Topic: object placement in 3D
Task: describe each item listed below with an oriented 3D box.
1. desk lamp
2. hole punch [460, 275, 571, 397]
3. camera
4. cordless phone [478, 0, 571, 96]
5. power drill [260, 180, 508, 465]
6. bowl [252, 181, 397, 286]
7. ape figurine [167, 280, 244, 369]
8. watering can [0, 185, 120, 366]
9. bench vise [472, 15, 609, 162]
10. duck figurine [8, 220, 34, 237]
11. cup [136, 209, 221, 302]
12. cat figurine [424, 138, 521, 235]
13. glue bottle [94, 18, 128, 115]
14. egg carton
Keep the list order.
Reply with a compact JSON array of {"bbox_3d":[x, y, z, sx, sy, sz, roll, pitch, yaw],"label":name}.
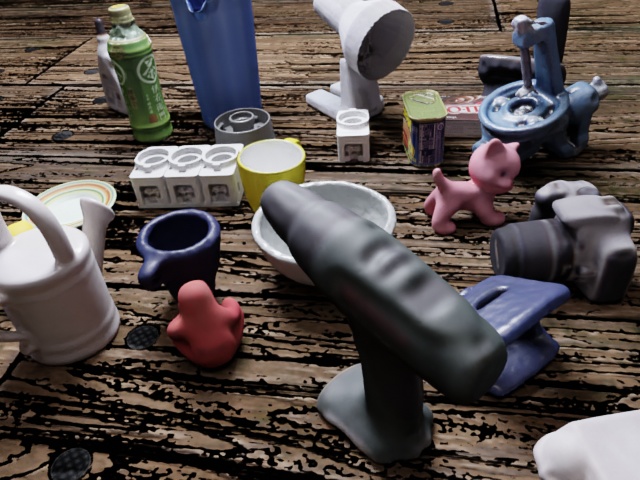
[{"bbox_3d":[0.056,-0.310,0.964,0.118,0.214,0.202,-27,43,-26],"label":"desk lamp"},{"bbox_3d":[0.168,0.076,0.550,0.109,0.091,0.100,-28,43,-26],"label":"hole punch"},{"bbox_3d":[0.260,-0.007,0.639,0.137,0.101,0.143,-6,37,0],"label":"camera"},{"bbox_3d":[0.350,-0.330,0.978,0.147,0.185,0.094,14,41,23],"label":"cordless phone"},{"bbox_3d":[0.038,0.076,0.468,0.076,0.209,0.228,-33,45,-31],"label":"power drill"},{"bbox_3d":[0.006,0.002,0.678,0.167,0.075,0.167,-3,38,3],"label":"bowl"},{"bbox_3d":[-0.118,0.078,0.580,0.078,0.092,0.076,-10,38,-6],"label":"ape figurine"},{"bbox_3d":[-0.281,0.022,0.588,0.101,0.194,0.173,-2,38,5],"label":"watering can"},{"bbox_3d":[0.310,-0.217,0.807,0.208,0.220,0.121,-30,44,-28],"label":"bench vise"},{"bbox_3d":[-0.351,0.015,0.695,0.077,0.086,0.104,1,38,9],"label":"duck figurine"},{"bbox_3d":[-0.155,0.034,0.639,0.091,0.095,0.118,9,40,18],"label":"cup"},{"bbox_3d":[0.198,-0.078,0.725,0.128,0.118,0.067,-11,38,-7],"label":"cat figurine"},{"bbox_3d":[-0.388,-0.325,1.069,0.077,0.173,0.037,26,48,35],"label":"glue bottle"},{"bbox_3d":[0.243,0.182,0.421,0.150,0.069,0.107,-9,38,-5],"label":"egg carton"}]
